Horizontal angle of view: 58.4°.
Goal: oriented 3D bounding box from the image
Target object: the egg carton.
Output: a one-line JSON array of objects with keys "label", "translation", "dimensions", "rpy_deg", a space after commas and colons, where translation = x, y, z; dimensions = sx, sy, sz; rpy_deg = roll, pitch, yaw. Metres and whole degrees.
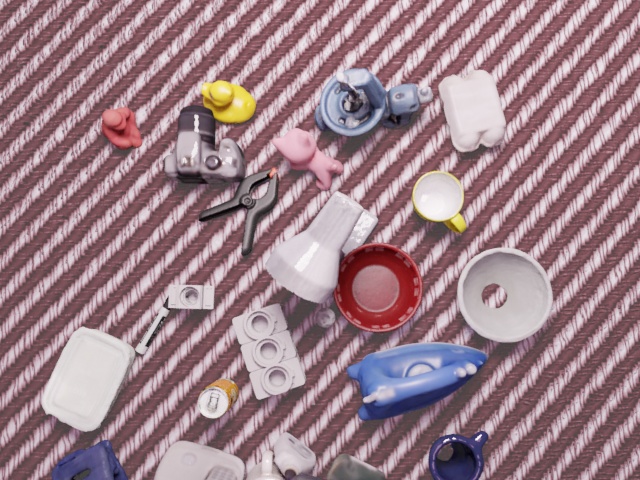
[{"label": "egg carton", "translation": [0.285, -0.241, 1.072], "dimensions": [0.107, 0.069, 0.150], "rpy_deg": [-14, 84, -1]}]

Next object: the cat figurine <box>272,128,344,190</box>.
[{"label": "cat figurine", "translation": [-0.020, -0.156, 1.042], "dimensions": [0.127, 0.118, 0.067], "rpy_deg": [33, 85, 4]}]

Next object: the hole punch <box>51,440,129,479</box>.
[{"label": "hole punch", "translation": [-0.408, 0.416, 0.995], "dimensions": [0.108, 0.091, 0.101], "rpy_deg": [-30, 84, -2]}]

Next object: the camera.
[{"label": "camera", "translation": [-0.214, -0.177, 1.055], "dimensions": [0.143, 0.101, 0.137], "rpy_deg": [0, 83, 1]}]

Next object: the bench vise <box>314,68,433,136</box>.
[{"label": "bench vise", "translation": [0.090, -0.262, 1.001], "dimensions": [0.207, 0.220, 0.121], "rpy_deg": [-25, 84, -2]}]

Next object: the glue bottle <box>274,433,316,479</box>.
[{"label": "glue bottle", "translation": [-0.046, 0.372, 0.954], "dimensions": [0.078, 0.173, 0.037], "rpy_deg": [38, 85, 5]}]

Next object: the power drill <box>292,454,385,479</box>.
[{"label": "power drill", "translation": [0.057, 0.421, 0.930], "dimensions": [0.229, 0.208, 0.076], "rpy_deg": [25, 84, 4]}]

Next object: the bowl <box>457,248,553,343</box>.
[{"label": "bowl", "translation": [0.323, 0.099, 1.031], "dimensions": [0.167, 0.075, 0.167], "rpy_deg": [0, 84, 1]}]

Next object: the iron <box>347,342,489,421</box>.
[{"label": "iron", "translation": [0.181, 0.236, 0.983], "dimensions": [0.258, 0.141, 0.119], "rpy_deg": [-16, 83, -1]}]

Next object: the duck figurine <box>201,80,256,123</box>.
[{"label": "duck figurine", "translation": [-0.174, -0.266, 1.072], "dimensions": [0.104, 0.086, 0.077], "rpy_deg": [18, 84, 3]}]

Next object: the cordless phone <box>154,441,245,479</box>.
[{"label": "cordless phone", "translation": [-0.208, 0.409, 0.946], "dimensions": [0.147, 0.185, 0.094], "rpy_deg": [14, 84, 3]}]

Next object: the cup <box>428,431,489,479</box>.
[{"label": "cup", "translation": [0.236, 0.366, 0.991], "dimensions": [0.118, 0.095, 0.091], "rpy_deg": [-42, 85, -4]}]

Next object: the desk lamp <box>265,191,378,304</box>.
[{"label": "desk lamp", "translation": [0.009, 0.003, 0.975], "dimensions": [0.118, 0.213, 0.203], "rpy_deg": [34, 85, 5]}]

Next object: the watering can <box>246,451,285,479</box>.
[{"label": "watering can", "translation": [-0.084, 0.442, 0.936], "dimensions": [0.101, 0.194, 0.173], "rpy_deg": [-23, 84, -2]}]

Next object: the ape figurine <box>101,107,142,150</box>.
[{"label": "ape figurine", "translation": [-0.375, -0.214, 1.065], "dimensions": [0.076, 0.092, 0.078], "rpy_deg": [20, 84, 3]}]
